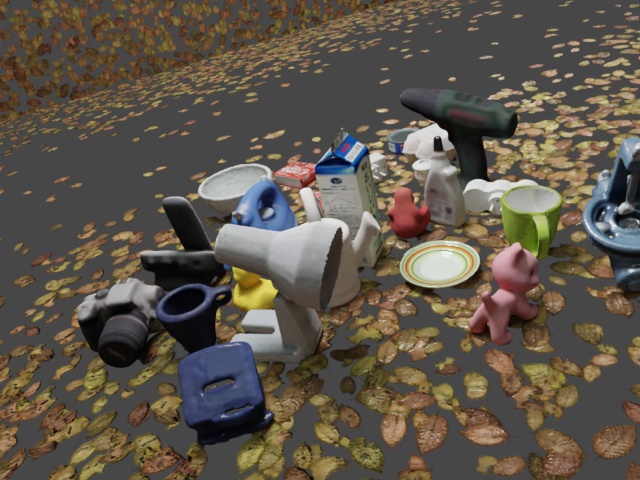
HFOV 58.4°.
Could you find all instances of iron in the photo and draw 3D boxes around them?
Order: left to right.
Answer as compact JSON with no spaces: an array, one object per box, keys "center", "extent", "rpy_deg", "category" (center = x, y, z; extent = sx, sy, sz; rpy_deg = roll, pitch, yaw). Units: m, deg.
[{"center":[-0.111,-0.050,1.103],"extent":[0.118,0.142,0.258],"rpy_deg":[-4,32,15],"category":"iron"}]

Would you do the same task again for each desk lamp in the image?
[{"center":[-0.055,0.070,0.817],"extent":[0.202,0.214,0.118],"rpy_deg":[-1,33,20],"category":"desk lamp"}]

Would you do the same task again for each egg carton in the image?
[{"center":[0.266,-0.214,1.292],"extent":[0.150,0.069,0.107],"rpy_deg":[-26,33,-19],"category":"egg carton"}]

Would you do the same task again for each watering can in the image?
[{"center":[0.008,0.002,0.921],"extent":[0.173,0.194,0.100],"rpy_deg":[-25,33,-19],"category":"watering can"}]

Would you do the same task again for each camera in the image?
[{"center":[-0.328,0.135,0.928],"extent":[0.143,0.101,0.136],"rpy_deg":[-11,31,5],"category":"camera"}]

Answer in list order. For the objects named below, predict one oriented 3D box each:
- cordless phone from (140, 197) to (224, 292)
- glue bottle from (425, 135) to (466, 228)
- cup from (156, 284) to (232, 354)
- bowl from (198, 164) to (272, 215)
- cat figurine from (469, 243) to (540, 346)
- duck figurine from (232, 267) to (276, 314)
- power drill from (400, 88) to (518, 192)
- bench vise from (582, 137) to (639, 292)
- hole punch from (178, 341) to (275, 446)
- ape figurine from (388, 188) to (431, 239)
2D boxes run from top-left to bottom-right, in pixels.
[{"center":[-0.264,0.000,1.040],"extent":[0.147,0.185,0.094],"rpy_deg":[-3,33,17],"category":"cordless phone"},{"center":[0.222,-0.108,1.036],"extent":[0.037,0.173,0.077],"rpy_deg":[-35,37,-31],"category":"glue bottle"},{"center":[-0.185,0.125,0.895],"extent":[0.118,0.095,0.091],"rpy_deg":[-22,32,-13],"category":"cup"},{"center":[-0.180,-0.102,1.280],"extent":[0.167,0.075,0.167],"rpy_deg":[-10,31,6],"category":"bowl"},{"center":[0.261,0.063,0.799],"extent":[0.128,0.118,0.067],"rpy_deg":[-35,37,-31],"category":"cat figurine"},{"center":[-0.114,0.071,0.963],"extent":[0.078,0.086,0.104],"rpy_deg":[-29,34,-23],"category":"duck figurine"},{"center":[0.269,-0.194,1.123],"extent":[0.228,0.209,0.076],"rpy_deg":[10,39,34],"category":"power drill"},{"center":[0.430,-0.062,0.836],"extent":[0.121,0.220,0.207],"rpy_deg":[-14,31,-1],"category":"bench vise"},{"center":[-0.126,0.199,0.755],"extent":[0.108,0.091,0.101],"rpy_deg":[-17,31,-5],"category":"hole punch"},{"center":[0.160,-0.055,1.054],"extent":[0.077,0.092,0.076],"rpy_deg":[8,37,31],"category":"ape figurine"}]
